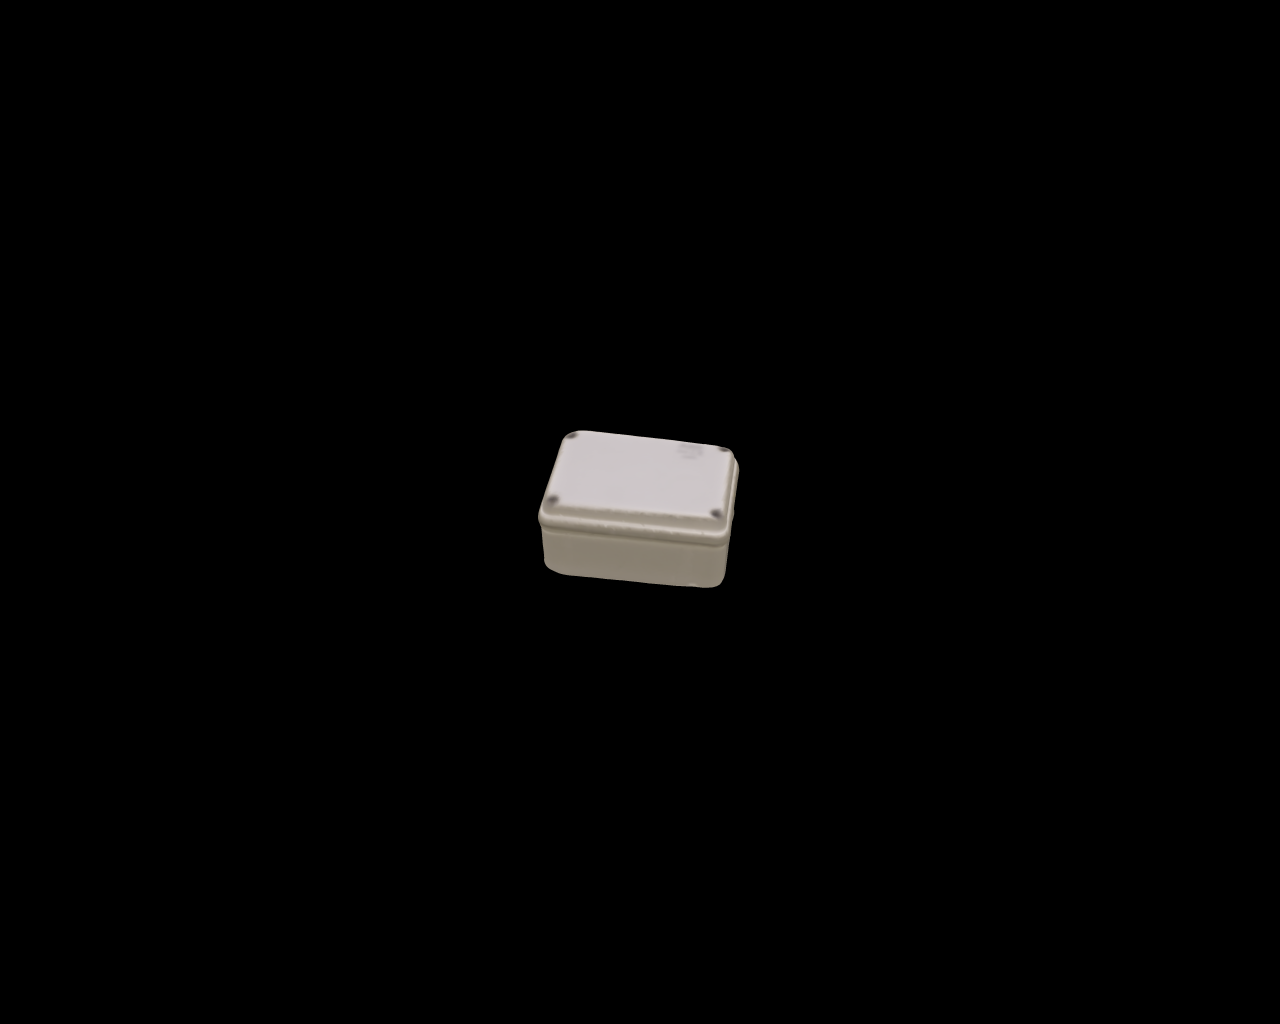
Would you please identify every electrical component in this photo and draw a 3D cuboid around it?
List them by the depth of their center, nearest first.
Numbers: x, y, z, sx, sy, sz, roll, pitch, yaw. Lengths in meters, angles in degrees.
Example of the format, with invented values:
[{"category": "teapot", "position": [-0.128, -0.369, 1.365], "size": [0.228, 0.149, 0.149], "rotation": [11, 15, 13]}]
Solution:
[{"category": "electrical component", "position": [0.001, -0.003, 0.650], "size": [0.113, 0.057, 0.078], "rotation": [6, 43, 7]}]
